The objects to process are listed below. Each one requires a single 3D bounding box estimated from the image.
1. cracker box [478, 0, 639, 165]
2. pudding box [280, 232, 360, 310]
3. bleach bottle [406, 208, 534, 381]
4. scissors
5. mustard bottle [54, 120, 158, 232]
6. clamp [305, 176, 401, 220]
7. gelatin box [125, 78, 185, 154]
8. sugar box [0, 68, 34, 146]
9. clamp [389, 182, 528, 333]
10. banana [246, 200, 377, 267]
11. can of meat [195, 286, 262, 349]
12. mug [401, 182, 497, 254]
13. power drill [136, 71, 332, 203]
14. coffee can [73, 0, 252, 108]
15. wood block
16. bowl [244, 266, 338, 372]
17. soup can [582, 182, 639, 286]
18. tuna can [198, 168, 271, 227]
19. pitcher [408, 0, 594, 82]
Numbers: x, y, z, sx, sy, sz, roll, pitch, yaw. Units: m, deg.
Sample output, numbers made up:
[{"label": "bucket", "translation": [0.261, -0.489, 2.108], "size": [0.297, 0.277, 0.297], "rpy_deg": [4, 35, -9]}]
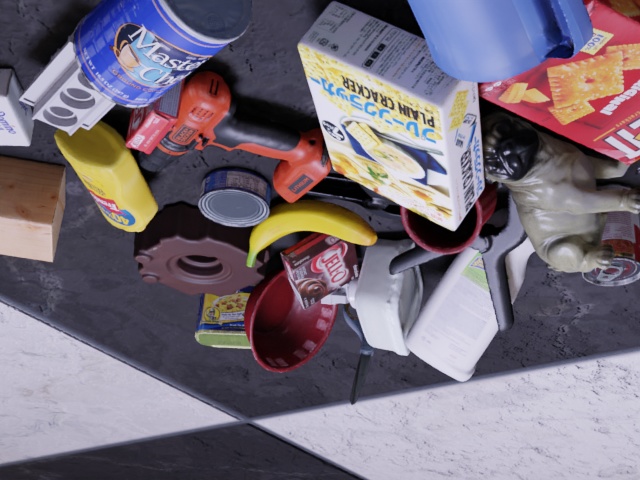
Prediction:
[{"label": "cracker box", "translation": [0.269, -0.161, 0.990], "size": [0.213, 0.072, 0.164], "rpy_deg": [20, 148, -27]}, {"label": "pudding box", "translation": [0.002, 0.031, 1.371], "size": [0.090, 0.039, 0.113], "rpy_deg": [-30, 153, -9]}, {"label": "bleach bottle", "translation": [0.207, 0.056, 1.320], "size": [0.102, 0.068, 0.251], "rpy_deg": [31, 121, 1]}, {"label": "scissors", "translation": [0.051, 0.139, 1.466], "size": [0.096, 0.201, 0.016], "rpy_deg": [20, 137, 21]}, {"label": "mustard bottle", "translation": [-0.237, -0.063, 1.240], "size": [0.096, 0.058, 0.191], "rpy_deg": [30, 160, 22]}, {"label": "clamp", "translation": [0.056, -0.055, 1.250], "size": [0.171, 0.039, 0.120], "rpy_deg": [27, 161, -37]}, {"label": "gelatin box", "translation": [-0.164, -0.142, 1.071], "size": [0.030, 0.089, 0.073], "rpy_deg": [19, 148, -25]}, {"label": "sugar box", "translation": [-0.407, -0.144, 1.151], "size": [0.176, 0.048, 0.093], "rpy_deg": [0, 151, 2]}, {"label": "clamp", "translation": [0.194, 0.005, 1.247], "size": [0.164, 0.036, 0.210], "rpy_deg": [33, 123, 4]}, {"label": "banana", "translation": [-0.017, -0.015, 1.286], "size": [0.198, 0.069, 0.037], "rpy_deg": [-11, -170, 39]}, {"label": "can of meat", "translation": [-0.125, 0.106, 1.520], "size": [0.102, 0.084, 0.057], "rpy_deg": [2, 151, 6]}, {"label": "mug", "translation": [0.141, -0.051, 1.176], "size": [0.093, 0.081, 0.117], "rpy_deg": [-21, 98, 31]}, {"label": "power drill", "translation": [-0.093, -0.101, 1.169], "size": [0.187, 0.057, 0.185], "rpy_deg": [18, 152, -24]}, {"label": "coffee can", "translation": [-0.143, -0.194, 0.960], "size": [0.102, 0.103, 0.141], "rpy_deg": [25, 145, -33]}, {"label": "wood block", "translation": [-0.416, -0.047, 1.278], "size": [0.206, 0.090, 0.091], "rpy_deg": [9, 148, -8]}, {"label": "bowl", "translation": [-0.050, 0.097, 1.460], "size": [0.055, 0.162, 0.162], "rpy_deg": [23, 168, 42]}, {"label": "soup can", "translation": [0.334, -0.007, 1.228], "size": [0.068, 0.102, 0.068], "rpy_deg": [4, 151, 2]}, {"label": "tuna can", "translation": [-0.102, -0.051, 1.283], "size": [0.086, 0.033, 0.086], "rpy_deg": [4, 151, 2]}, {"label": "pitcher", "translation": [0.113, -0.239, 0.808], "size": [0.149, 0.145, 0.242], "rpy_deg": [-9, 146, 25]}]
